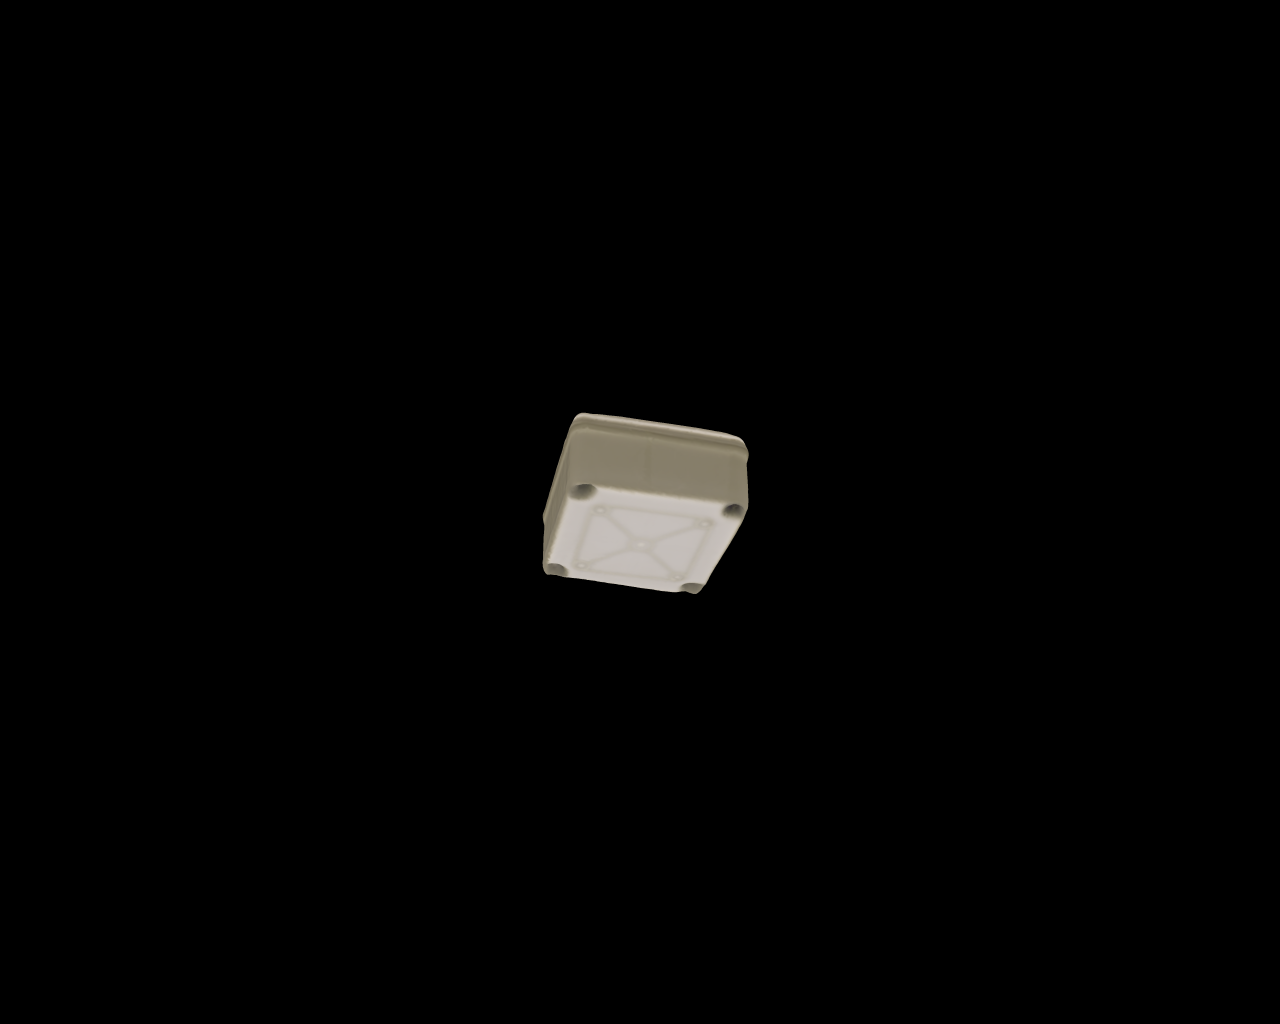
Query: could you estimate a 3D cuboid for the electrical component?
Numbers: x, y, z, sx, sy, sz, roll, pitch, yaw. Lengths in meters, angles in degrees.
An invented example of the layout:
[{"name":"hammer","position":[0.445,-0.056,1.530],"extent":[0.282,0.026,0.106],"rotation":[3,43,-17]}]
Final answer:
[{"name":"electrical component","position":[0.001,-0.003,0.650],"extent":[0.109,0.056,0.108],"rotation":[8,-35,-11]}]
